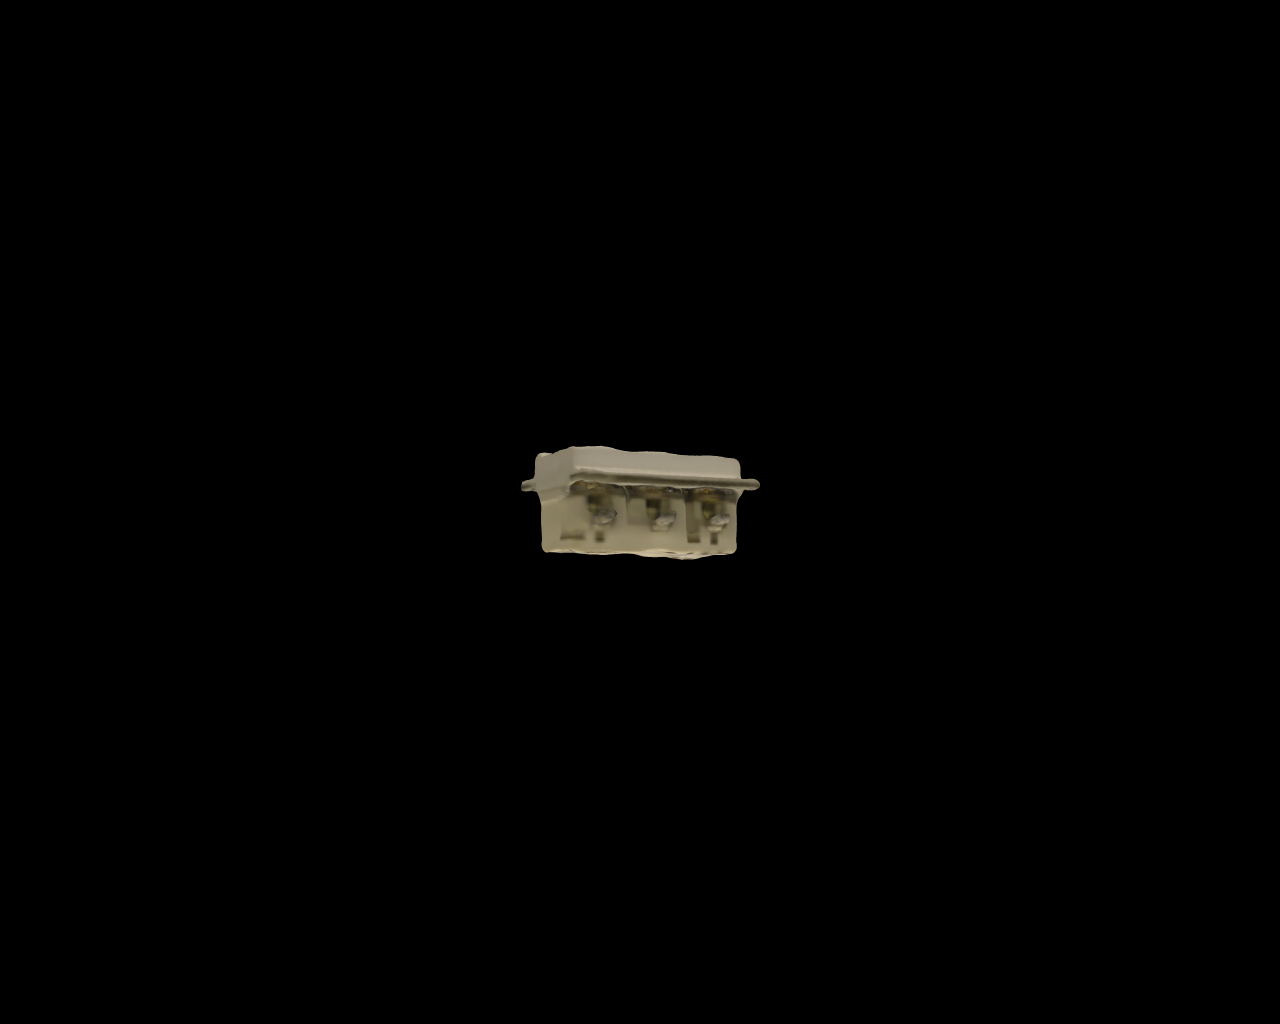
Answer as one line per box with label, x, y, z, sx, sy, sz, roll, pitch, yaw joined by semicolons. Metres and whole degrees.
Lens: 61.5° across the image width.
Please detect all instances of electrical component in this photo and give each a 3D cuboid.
electrical component;0.001;-0.003;0.650;0.121;0.063;0.078;3;-6;-33
